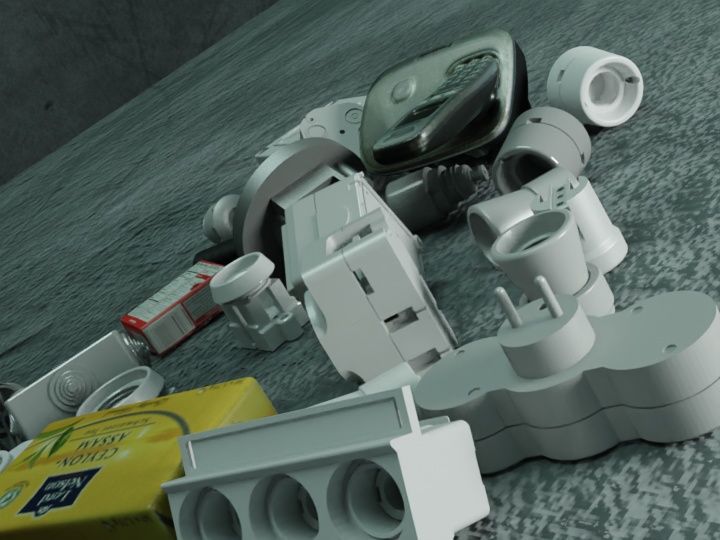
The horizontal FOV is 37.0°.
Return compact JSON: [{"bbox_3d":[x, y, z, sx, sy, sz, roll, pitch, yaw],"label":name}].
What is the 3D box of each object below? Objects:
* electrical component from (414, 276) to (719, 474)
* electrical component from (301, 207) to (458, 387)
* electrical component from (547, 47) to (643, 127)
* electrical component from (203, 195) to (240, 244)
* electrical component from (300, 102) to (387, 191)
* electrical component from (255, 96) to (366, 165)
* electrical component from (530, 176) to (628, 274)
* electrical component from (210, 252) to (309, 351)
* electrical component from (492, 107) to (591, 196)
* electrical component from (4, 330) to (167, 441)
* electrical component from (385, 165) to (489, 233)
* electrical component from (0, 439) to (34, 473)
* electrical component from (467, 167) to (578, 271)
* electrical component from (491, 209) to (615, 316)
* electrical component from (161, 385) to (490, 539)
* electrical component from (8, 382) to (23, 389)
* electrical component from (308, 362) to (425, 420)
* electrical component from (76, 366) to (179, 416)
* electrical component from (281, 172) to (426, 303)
[{"bbox_3d":[0.081,0.035,0.448,0.138,0.073,0.052,-18,23,34],"label":"electrical component"},{"bbox_3d":[0.008,0.023,0.565,0.056,0.089,0.050,-27,19,9],"label":"electrical component"},{"bbox_3d":[0.169,-0.130,0.771,0.055,0.055,0.047,-33,22,-5],"label":"electrical component"},{"bbox_3d":[-0.127,-0.043,1.011,0.048,0.048,0.062,-42,15,-31],"label":"electrical component"},{"bbox_3d":[-0.015,-0.101,0.925,0.080,0.051,0.080,0,52,-1],"label":"electrical component"},{"bbox_3d":[-0.029,-0.116,1.028,0.109,0.056,0.109,-38,20,-20],"label":"electrical component"},{"bbox_3d":[0.118,-0.022,0.584,0.040,0.046,0.040,-27,19,10],"label":"electrical component"},{"bbox_3d":[-0.072,0.022,0.743,0.048,0.055,0.066,-41,21,-27],"label":"electrical component"},{"bbox_3d":[0.117,-0.070,0.697,0.055,0.055,0.047,-15,28,39],"label":"electrical component"},{"bbox_3d":[-0.181,0.084,0.716,0.100,0.048,0.099,-34,-3,-10],"label":"electrical component"},{"bbox_3d":[0.055,-0.055,0.771,0.078,0.040,0.040,-22,21,25],"label":"electrical component"},{"bbox_3d":[-0.214,0.147,0.632,0.095,0.059,0.054,-35,19,-14],"label":"electrical component"},{"bbox_3d":[0.103,-0.033,0.644,0.065,0.044,0.044,-29,18,-12],"label":"electrical component"},{"bbox_3d":[0.096,0.004,0.533,0.045,0.055,0.045,-27,19,10],"label":"electrical component"},{"bbox_3d":[-0.014,0.095,0.444,0.121,0.078,0.063,-17,-6,35],"label":"electrical component"},{"bbox_3d":[-0.276,0.110,0.846,0.062,0.043,0.043,-10,28,44],"label":"electrical component"},{"bbox_3d":[0.005,0.074,0.520,0.065,0.044,0.044,-29,18,-9],"label":"electrical component"},{"bbox_3d":[-0.132,0.095,0.644,0.078,0.057,0.058,-17,23,36],"label":"electrical component"},{"bbox_3d":[0.000,0.000,0.643,0.061,0.096,0.061,-24,49,19],"label":"electrical component"}]
